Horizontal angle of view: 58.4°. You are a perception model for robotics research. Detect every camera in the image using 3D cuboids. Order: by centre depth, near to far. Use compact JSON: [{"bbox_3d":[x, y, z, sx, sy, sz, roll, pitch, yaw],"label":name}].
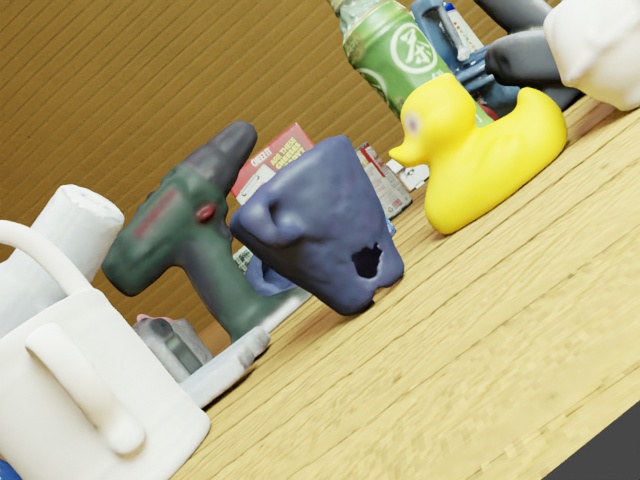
[{"bbox_3d":[-0.216,0.162,0.691,0.137,0.101,0.143,-39,2,3],"label":"camera"}]

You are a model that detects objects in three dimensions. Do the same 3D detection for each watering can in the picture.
[{"bbox_3d":[-0.171,0.077,0.354,0.172,0.194,0.101,-38,2,36],"label":"watering can"}]

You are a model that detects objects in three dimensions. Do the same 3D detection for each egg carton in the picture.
[{"bbox_3d":[0.192,-0.135,0.321,0.107,0.069,0.151,-37,2,45],"label":"egg carton"}]

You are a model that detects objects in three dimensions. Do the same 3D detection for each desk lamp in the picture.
[{"bbox_3d":[-0.188,0.074,0.483,0.203,0.213,0.118,-39,2,8],"label":"desk lamp"}]

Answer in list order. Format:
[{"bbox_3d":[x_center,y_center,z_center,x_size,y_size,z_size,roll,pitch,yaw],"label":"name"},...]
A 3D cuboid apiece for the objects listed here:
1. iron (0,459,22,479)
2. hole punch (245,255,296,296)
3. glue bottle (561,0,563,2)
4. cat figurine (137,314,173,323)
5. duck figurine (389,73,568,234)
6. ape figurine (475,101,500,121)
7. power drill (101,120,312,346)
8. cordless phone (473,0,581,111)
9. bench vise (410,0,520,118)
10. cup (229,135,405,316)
[{"bbox_3d":[-0.307,0.217,0.476,0.258,0.141,0.119,-38,2,32],"label":"iron"},{"bbox_3d":[-0.076,0.051,0.819,0.101,0.091,0.109,-38,2,21],"label":"hole punch"},{"bbox_3d":[0.202,-0.213,0.432,0.078,0.173,0.037,-39,2,-1],"label":"glue bottle"},{"bbox_3d":[-0.241,0.166,0.835,0.067,0.118,0.128,-37,3,45],"label":"cat figurine"},{"bbox_3d":[0.092,-0.066,0.363,0.104,0.086,0.077,-38,2,17],"label":"duck figurine"},{"bbox_3d":[0.166,-0.141,0.679,0.078,0.092,0.076,-40,2,-21],"label":"ape figurine"},{"bbox_3d":[-0.108,0.007,0.633,0.230,0.208,0.075,-39,2,-15],"label":"power drill"},{"bbox_3d":[0.178,-0.204,0.528,0.094,0.185,0.148,-38,2,13],"label":"cordless phone"},{"bbox_3d":[0.178,-0.236,0.791,0.122,0.220,0.207,-40,2,-37],"label":"bench vise"},{"bbox_3d":[0.003,0.001,0.340,0.091,0.095,0.118,-38,2,21],"label":"cup"}]
